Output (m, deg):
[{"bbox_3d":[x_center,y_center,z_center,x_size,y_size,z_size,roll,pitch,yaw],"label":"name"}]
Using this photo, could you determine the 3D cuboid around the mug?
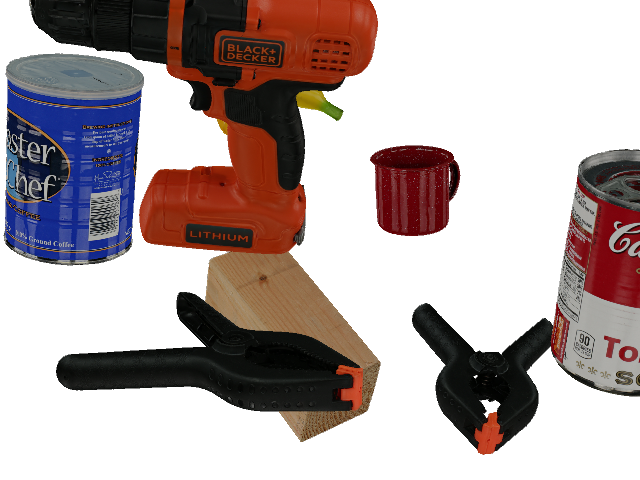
[{"bbox_3d":[0.113,-0.059,1.208,0.117,0.081,0.093,-20,27,-36],"label":"mug"}]

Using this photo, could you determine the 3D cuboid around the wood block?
[{"bbox_3d":[-0.035,0.103,1.162,0.090,0.090,0.206,-20,52,-28],"label":"wood block"}]

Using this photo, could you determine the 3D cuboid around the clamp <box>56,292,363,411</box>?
[{"bbox_3d":[-0.063,0.084,0.787,0.210,0.036,0.164,7,20,19],"label":"clamp"}]

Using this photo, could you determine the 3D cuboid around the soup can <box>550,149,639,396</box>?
[{"bbox_3d":[0.152,0.015,0.518,0.068,0.102,0.068,2,27,-1],"label":"soup can"}]

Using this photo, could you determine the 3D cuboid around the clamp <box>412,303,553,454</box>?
[{"bbox_3d":[0.141,0.105,0.851,0.120,0.039,0.171,-2,32,-1],"label":"clamp"}]

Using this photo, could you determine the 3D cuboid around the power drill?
[{"bbox_3d":[-0.069,-0.073,0.620,0.184,0.057,0.188,6,-40,-3],"label":"power drill"}]

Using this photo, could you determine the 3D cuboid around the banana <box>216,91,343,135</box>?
[{"bbox_3d":[-0.047,-0.133,0.980,0.070,0.037,0.197,36,27,20],"label":"banana"}]

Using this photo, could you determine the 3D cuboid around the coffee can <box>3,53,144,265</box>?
[{"bbox_3d":[-0.194,-0.065,0.836,0.102,0.140,0.103,7,23,-3],"label":"coffee can"}]
